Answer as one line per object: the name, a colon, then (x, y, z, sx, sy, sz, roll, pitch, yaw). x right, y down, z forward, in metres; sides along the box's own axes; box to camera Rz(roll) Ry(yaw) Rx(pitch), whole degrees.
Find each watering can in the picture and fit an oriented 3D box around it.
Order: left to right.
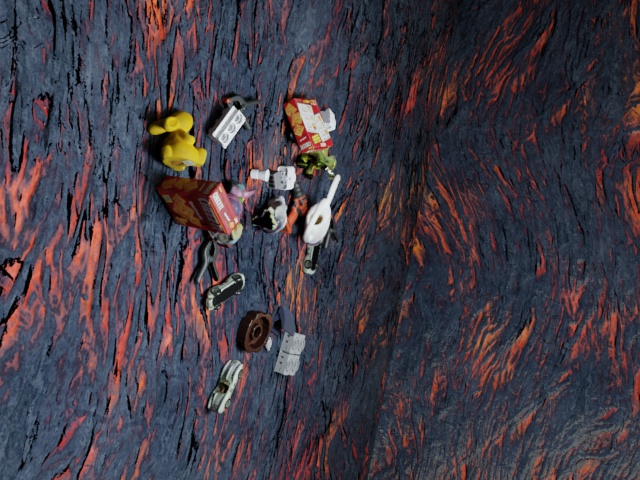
watering can: (0.007, -0.116, 2.299, 0.355, 0.104, 0.219, -61, 171, -30)

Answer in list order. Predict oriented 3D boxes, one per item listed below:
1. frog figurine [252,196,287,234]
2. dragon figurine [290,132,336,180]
frog figurine: (-0.176, -0.099, 2.035, 0.135, 0.123, 0.162, -56, 174, 30)
dragon figurine: (-0.017, -0.411, 2.267, 0.402, 0.122, 0.248, 55, 34, -49)
